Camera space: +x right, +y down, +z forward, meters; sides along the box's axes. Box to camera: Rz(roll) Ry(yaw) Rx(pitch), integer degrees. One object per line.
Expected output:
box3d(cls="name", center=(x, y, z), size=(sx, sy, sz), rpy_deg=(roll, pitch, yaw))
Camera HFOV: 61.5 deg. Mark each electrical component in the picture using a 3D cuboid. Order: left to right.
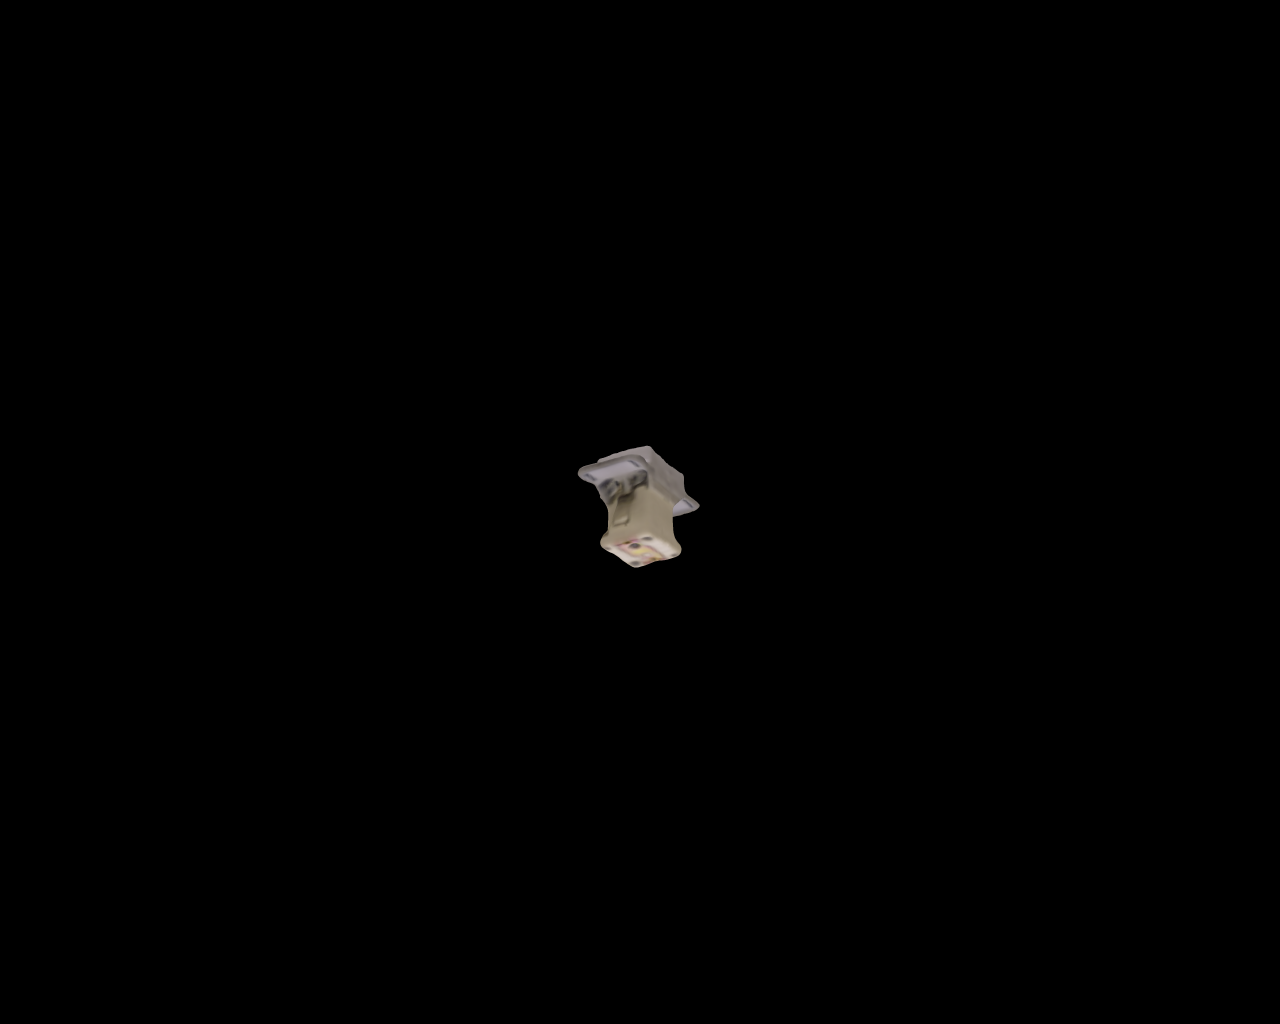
box3d(cls="electrical component", center=(0.001, -0.003, 0.650), size=(0.042, 0.064, 0.081), rpy_deg=(-16, -31, 28))
